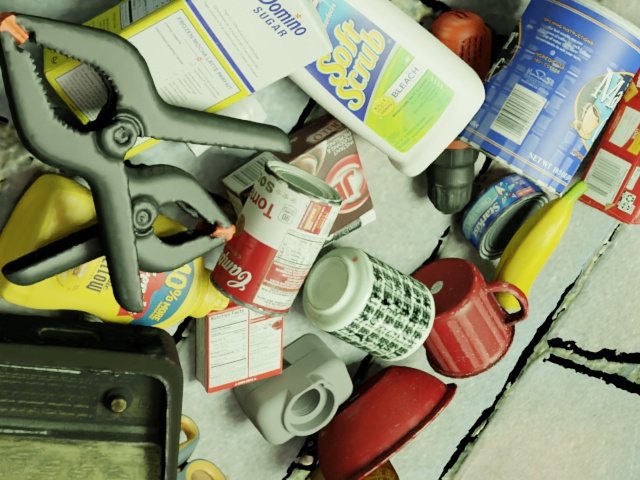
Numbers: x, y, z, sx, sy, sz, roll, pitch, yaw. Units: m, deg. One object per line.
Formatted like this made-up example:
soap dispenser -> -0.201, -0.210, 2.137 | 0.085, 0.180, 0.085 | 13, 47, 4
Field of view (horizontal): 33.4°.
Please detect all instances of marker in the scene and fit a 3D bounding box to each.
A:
marker -> -0.006, 0.001, 0.925 | 0.121, 0.020, 0.020 | -29, 130, -16

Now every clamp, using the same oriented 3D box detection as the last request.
clamp -> -0.136, -0.060, 0.693 | 0.209, 0.036, 0.164 | 39, 84, -30
clamp -> -0.140, -0.010, 0.748 | 0.171, 0.039, 0.120 | 22, 94, -37

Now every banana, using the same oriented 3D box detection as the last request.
banana -> 0.200, 0.022, 1.018 | 0.069, 0.037, 0.198 | -20, 152, -25

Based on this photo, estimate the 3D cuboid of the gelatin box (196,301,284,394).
gelatin box -> -0.070, 0.083, 0.926 | 0.073, 0.030, 0.089 | -14, 124, -25

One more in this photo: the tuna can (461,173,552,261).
tuna can -> 0.176, -0.023, 1.007 | 0.086, 0.034, 0.086 | -27, 149, -18

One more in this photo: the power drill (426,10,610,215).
power drill -> 0.174, -0.122, 0.946 | 0.187, 0.057, 0.184 | -17, 125, -25

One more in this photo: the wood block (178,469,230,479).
wood block -> -0.160, 0.244, 0.923 | 0.205, 0.091, 0.090 | 26, 101, -41

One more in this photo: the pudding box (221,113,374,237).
pudding box -> -0.017, -0.039, 0.880 | 0.113, 0.039, 0.090 | -31, 130, -14

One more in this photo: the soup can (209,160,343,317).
soup can -> -0.033, -0.001, 0.818 | 0.068, 0.069, 0.102 | 15, 109, -39

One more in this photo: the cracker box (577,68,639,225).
cracker box -> 0.348, -0.098, 1.031 | 0.213, 0.072, 0.164 | -2, 120, -53

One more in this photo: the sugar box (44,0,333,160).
sugar box -> -0.090, -0.131, 0.728 | 0.176, 0.048, 0.093 | -27, 134, 10

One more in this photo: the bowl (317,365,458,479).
bowl -> 0.051, 0.168, 1.009 | 0.162, 0.162, 0.055 | -39, 88, -8

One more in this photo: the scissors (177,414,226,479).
scissors -> -0.130, 0.209, 0.866 | 0.016, 0.201, 0.096 | -40, 97, 23

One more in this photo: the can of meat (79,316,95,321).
can of meat -> -0.177, 0.120, 0.858 | 0.084, 0.058, 0.102 | -52, 132, 2

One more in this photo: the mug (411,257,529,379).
mug -> 0.138, 0.068, 1.008 | 0.117, 0.093, 0.081 | -14, 131, 25

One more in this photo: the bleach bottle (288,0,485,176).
bleach bottle -> 0.005, -0.149, 0.797 | 0.250, 0.068, 0.103 | 30, 114, -30

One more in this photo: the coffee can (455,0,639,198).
coffee can -> 0.184, -0.119, 0.852 | 0.102, 0.103, 0.140 | 22, 102, -41

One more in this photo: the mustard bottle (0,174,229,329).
mustard bottle -> -0.147, 0.023, 0.817 | 0.191, 0.058, 0.096 | 22, 101, -41
